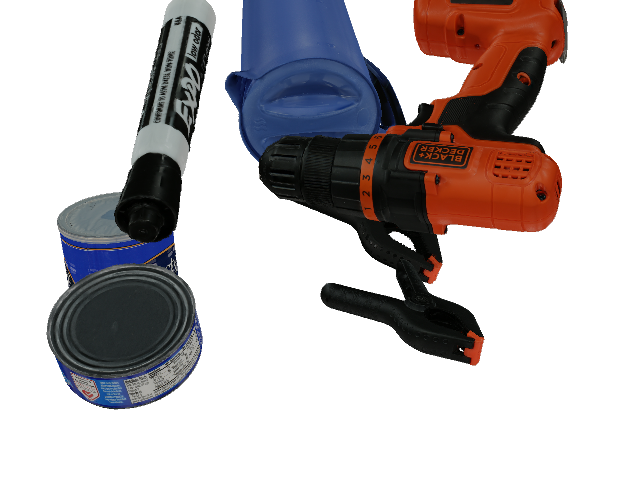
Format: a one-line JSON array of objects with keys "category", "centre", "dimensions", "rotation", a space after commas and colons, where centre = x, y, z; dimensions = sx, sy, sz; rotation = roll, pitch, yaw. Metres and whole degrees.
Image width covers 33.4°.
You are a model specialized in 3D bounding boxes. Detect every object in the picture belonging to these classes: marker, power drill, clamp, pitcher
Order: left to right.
[{"category": "marker", "centre": [-0.050, -0.043, 0.355], "dimensions": [0.020, 0.020, 0.121], "rotation": [0, 43, 2]}, {"category": "pitcher", "centre": [-0.010, -0.180, 1.074], "dimensions": [0.145, 0.149, 0.243], "rotation": [-19, 40, 9]}, {"category": "clamp", "centre": [0.061, -0.026, 1.259], "dimensions": [0.164, 0.036, 0.210], "rotation": [-15, 51, -29]}, {"category": "clamp", "centre": [0.098, 0.067, 1.054], "dimensions": [0.172, 0.039, 0.120], "rotation": [28, 40, 32]}, {"category": "power drill", "centre": [0.071, -0.085, 0.671], "dimensions": [0.185, 0.187, 0.057], "rotation": [9, -37, 20]}]

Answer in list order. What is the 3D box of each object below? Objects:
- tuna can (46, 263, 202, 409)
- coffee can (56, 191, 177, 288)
[{"category": "tuna can", "centre": [-0.112, 0.055, 0.619], "dimensions": [0.086, 0.034, 0.086], "rotation": [-4, 45, 4]}, {"category": "coffee can", "centre": [-0.182, 0.038, 0.988], "dimensions": [0.103, 0.140, 0.103], "rotation": [-3, 25, 1]}]
